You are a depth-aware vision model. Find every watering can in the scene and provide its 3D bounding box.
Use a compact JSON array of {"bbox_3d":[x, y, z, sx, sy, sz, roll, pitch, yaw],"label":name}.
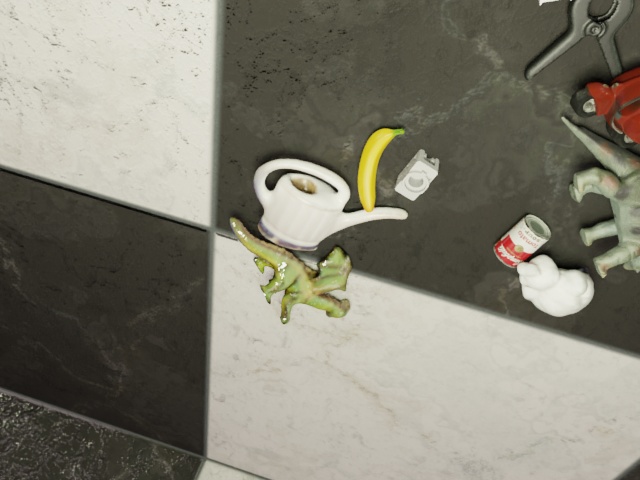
[{"bbox_3d":[0.004,-0.059,1.169,0.346,0.106,0.219,23,129,-11],"label":"watering can"}]

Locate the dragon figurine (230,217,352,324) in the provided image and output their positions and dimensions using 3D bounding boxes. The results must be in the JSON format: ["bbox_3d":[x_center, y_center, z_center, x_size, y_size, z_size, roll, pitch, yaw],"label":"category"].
[{"bbox_3d":[-0.040,0.074,1.312,0.242,0.125,0.402,-20,123,10],"label":"dragon figurine"}]

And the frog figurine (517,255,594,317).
[{"bbox_3d":[0.494,0.096,1.091,0.137,0.124,0.158,-6,164,44],"label":"frog figurine"}]
